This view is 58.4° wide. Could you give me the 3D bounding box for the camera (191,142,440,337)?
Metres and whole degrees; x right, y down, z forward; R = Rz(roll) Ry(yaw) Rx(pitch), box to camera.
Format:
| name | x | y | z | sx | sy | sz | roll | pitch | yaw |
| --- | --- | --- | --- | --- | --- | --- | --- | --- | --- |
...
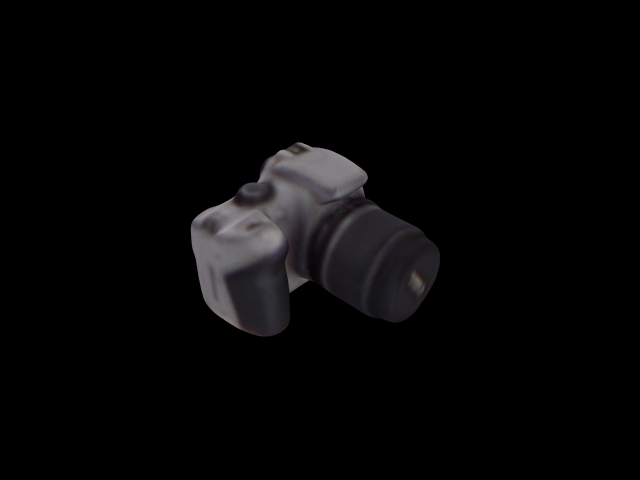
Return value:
| name | x | y | z | sx | sy | sz | roll | pitch | yaw |
| --- | --- | --- | --- | --- | --- | --- | --- | --- | --- |
| camera | 0.004 | 0.001 | 0.400 | 0.136 | 0.101 | 0.143 | 29 | 46 | 33 |
